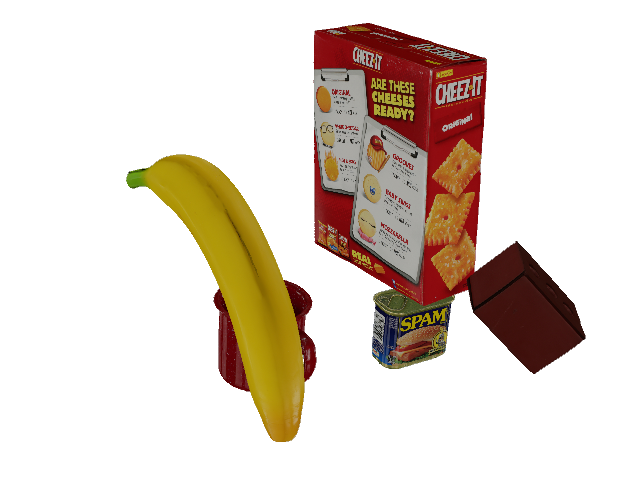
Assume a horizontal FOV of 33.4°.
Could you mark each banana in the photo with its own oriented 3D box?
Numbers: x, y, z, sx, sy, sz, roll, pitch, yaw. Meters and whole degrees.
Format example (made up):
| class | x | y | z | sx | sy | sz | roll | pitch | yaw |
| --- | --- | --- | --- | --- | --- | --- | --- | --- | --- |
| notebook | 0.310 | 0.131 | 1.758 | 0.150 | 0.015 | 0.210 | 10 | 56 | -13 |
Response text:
| class | x | y | z | sx | sy | sz | roll | pitch | yaw |
| --- | --- | --- | --- | --- | --- | --- | --- | --- | --- |
| banana | -0.052 | 0.019 | 0.625 | 0.037 | 0.198 | 0.070 | -17 | -23 | -33 |

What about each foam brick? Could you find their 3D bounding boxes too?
| class | x | y | z | sx | sy | sz | roll | pitch | yaw |
| --- | --- | --- | --- | --- | --- | --- | --- | --- | --- |
| foam brick | 0.157 | 0.052 | 0.819 | 0.051 | 0.078 | 0.053 | -38 | 20 | 19 |

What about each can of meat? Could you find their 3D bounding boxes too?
| class | x | y | z | sx | sy | sz | roll | pitch | yaw |
| --- | --- | --- | --- | --- | --- | --- | --- | --- | --- |
| can of meat | 0.114 | 0.107 | 1.342 | 0.101 | 0.084 | 0.058 | -12 | 30 | -28 |

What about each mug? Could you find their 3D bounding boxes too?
| class | x | y | z | sx | sy | sz | roll | pitch | yaw |
| --- | --- | --- | --- | --- | --- | --- | --- | --- | --- |
| mug | -0.048 | 0.096 | 1.016 | 0.117 | 0.081 | 0.093 | 25 | 32 | 36 |

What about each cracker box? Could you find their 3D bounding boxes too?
| class | x | y | z | sx | sy | sz | roll | pitch | yaw |
| --- | --- | --- | --- | --- | --- | --- | --- | --- | --- |
| cracker box | 0.067 | -0.072 | 0.954 | 0.072 | 0.214 | 0.164 | -17 | 29 | -32 |
